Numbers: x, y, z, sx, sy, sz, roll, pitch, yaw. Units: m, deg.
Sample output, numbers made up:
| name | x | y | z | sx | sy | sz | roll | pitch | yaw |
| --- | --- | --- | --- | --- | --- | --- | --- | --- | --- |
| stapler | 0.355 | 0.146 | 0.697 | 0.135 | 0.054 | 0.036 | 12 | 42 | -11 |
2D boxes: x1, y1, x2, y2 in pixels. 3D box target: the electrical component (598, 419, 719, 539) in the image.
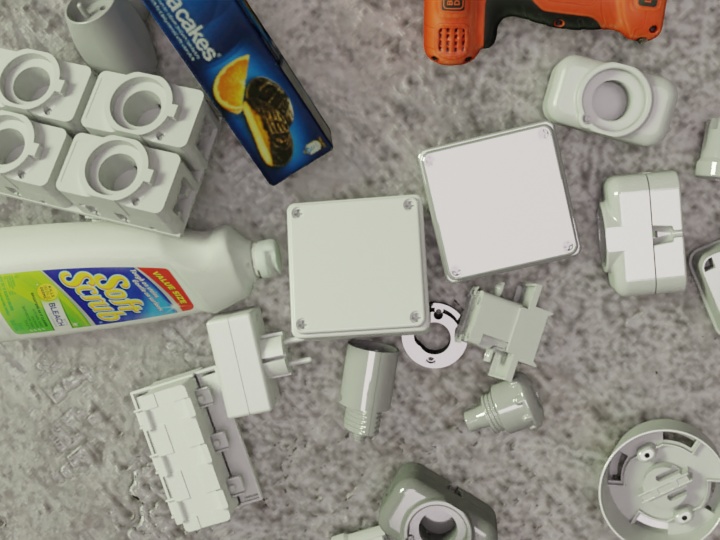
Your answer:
| name | x | y | z | sx | sy | sz | roll | pitch | yaw |
| --- | --- | --- | --- | --- | --- | --- | --- | --- | --- |
| electrical component | 0.245 | 0.171 | 0.867 | 0.099 | 0.064 | 0.099 | 3 | 101 | 17 |

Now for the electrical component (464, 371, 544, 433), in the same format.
| name | x | y | z | sx | sy | sz | roll | pitch | yaw |
| --- | --- | --- | --- | --- | --- | --- | --- | --- | --- |
| electrical component | 0.117 | 0.115 | 0.886 | 0.062 | 0.048 | 0.048 | -23 | 94 | 14 |

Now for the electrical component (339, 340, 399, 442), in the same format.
| name | x | y | z | sx | sy | sz | roll | pitch | yaw |
| --- | --- | --- | --- | --- | --- | --- | --- | --- | --- |
| electrical component | 0.005 | 0.103 | 0.894 | 0.043 | 0.043 | 0.081 | 9 | 97 | 4 |

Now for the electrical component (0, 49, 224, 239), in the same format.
| name | x | y | z | sx | sy | sz | roll | pitch | yaw |
| --- | --- | --- | --- | --- | --- | --- | --- | --- | --- |
| electrical component | -0.218 | -0.103 | 0.848 | 0.186 | 0.060 | 0.105 | 13 | 74 | 13 |

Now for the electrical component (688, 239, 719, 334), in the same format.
| name | x | y | z | sx | sy | sz | roll | pitch | yaw |
| --- | --- | --- | --- | --- | --- | --- | --- | --- | --- |
| electrical component | 0.326 | 0.002 | 0.846 | 0.113 | 0.057 | 0.078 | -23 | 94 | 7 |

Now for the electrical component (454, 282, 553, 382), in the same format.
| name | x | y | z | sx | sy | sz | roll | pitch | yaw |
| --- | --- | --- | --- | --- | --- | --- | --- | --- | --- |
| electrical component | 0.113 | 0.045 | 0.867 | 0.064 | 0.042 | 0.081 | 19 | 85 | -11 |

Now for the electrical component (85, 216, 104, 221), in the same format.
| name | x | y | z | sx | sy | sz | roll | pitch | yaw |
| --- | --- | --- | --- | --- | --- | --- | --- | --- | --- |
| electrical component | -0.194 | -0.064 | 0.892 | 0.055 | 0.048 | 0.066 | 3 | 97 | 13 |

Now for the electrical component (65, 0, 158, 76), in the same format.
| name | x | y | z | sx | sy | sz | roll | pitch | yaw |
| --- | --- | --- | --- | --- | --- | --- | --- | --- | --- |
| electrical component | -0.193 | -0.200 | 0.866 | 0.043 | 0.077 | 0.079 | 3 | 59 | 21 |

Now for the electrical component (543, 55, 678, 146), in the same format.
| name | x | y | z | sx | sy | sz | roll | pitch | yaw |
| --- | --- | --- | --- | --- | --- | --- | --- | --- | --- |
| electrical component | 0.195 | -0.132 | 0.841 | 0.095 | 0.059 | 0.053 | 15 | 98 | 3 |

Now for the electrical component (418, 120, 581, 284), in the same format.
| name | x | y | z | sx | sy | sz | roll | pitch | yaw |
| --- | --- | --- | --- | --- | --- | --- | --- | --- | --- |
| electrical component | 0.111 | -0.055 | 0.859 | 0.109 | 0.056 | 0.108 | -13 | 95 | 7 |

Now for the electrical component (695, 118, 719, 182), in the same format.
| name | x | y | z | sx | sy | sz | roll | pitch | yaw |
| --- | --- | --- | --- | --- | --- | --- | --- | --- | --- |
| electrical component | 0.288 | -0.094 | 0.848 | 0.040 | 0.040 | 0.046 | 8 | 92 | 4 |

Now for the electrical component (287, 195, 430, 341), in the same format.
| name | x | y | z | sx | sy | sz | roll | pitch | yaw |
| --- | --- | --- | --- | --- | --- | --- | --- | --- | --- |
| electrical component | 0.000 | 0.000 | 0.865 | 0.109 | 0.056 | 0.108 | -4 | 81 | 6 |

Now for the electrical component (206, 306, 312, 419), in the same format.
| name | x | y | z | sx | sy | sz | roll | pitch | yaw |
| --- | --- | --- | --- | --- | --- | --- | --- | --- | --- |
| electrical component | -0.078 | 0.072 | 0.896 | 0.076 | 0.047 | 0.083 | -12 | 96 | 6 |

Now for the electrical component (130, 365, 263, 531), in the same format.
| name | x | y | z | sx | sy | sz | roll | pitch | yaw |
| --- | --- | --- | --- | --- | --- | --- | --- | --- | --- |
| electrical component | -0.140 | 0.151 | 0.903 | 0.079 | 0.063 | 0.121 | -18 | 95 | 7 |

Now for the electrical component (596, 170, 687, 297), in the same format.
| name | x | y | z | sx | sy | sz | roll | pitch | yaw |
| --- | --- | --- | --- | --- | --- | --- | --- | --- | --- |
| electrical component | 0.222 | -0.029 | 0.853 | 0.059 | 0.053 | 0.095 | -5 | 96 | 6 |

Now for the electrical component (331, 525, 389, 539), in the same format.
| name | x | y | z | sx | sy | sz | roll | pitch | yaw |
| --- | --- | --- | --- | --- | --- | --- | --- | --- | --- |
| electrical component | 0.003 | 0.239 | 0.913 | 0.046 | 0.040 | 0.040 | -18 | 95 | 2 |

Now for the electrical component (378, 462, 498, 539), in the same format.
| name | x | y | z | sx | sy | sz | roll | pitch | yaw |
| --- | --- | --- | --- | --- | --- | --- | --- | --- | --- |
| electrical component | 0.065 | 0.209 | 0.893 | 0.095 | 0.059 | 0.053 | 31 | 98 | 1 |
